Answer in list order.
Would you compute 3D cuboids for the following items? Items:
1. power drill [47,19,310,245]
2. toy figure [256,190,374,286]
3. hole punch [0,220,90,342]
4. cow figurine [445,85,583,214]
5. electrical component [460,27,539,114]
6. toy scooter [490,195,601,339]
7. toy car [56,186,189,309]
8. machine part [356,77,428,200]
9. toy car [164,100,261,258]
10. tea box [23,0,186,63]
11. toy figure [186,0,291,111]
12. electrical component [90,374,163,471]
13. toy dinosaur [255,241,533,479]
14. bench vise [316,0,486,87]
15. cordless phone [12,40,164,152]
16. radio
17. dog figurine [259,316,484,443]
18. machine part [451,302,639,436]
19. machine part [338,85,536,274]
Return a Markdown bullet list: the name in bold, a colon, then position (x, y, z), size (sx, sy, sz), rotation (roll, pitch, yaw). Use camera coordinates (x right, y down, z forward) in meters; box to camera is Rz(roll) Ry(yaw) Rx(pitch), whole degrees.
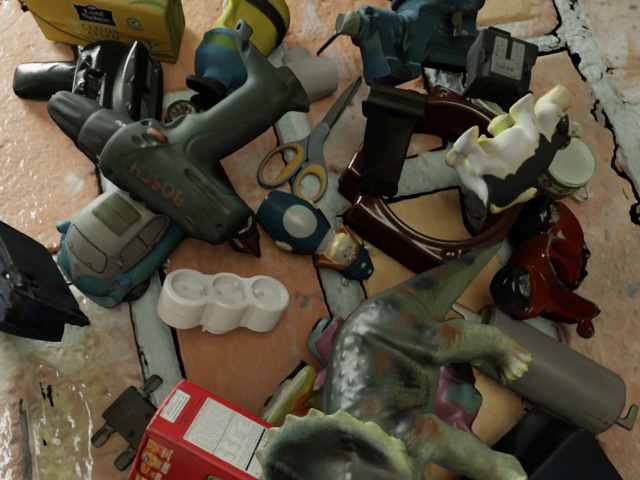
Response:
- **power drill**: position (-0.130, -0.124, 0.543), size (0.232, 0.086, 0.207), rotation (45, 78, 5)
- **toy figure**: position (-0.002, -0.001, 0.633), size (0.154, 0.058, 0.064), rotation (32, 107, 0)
- **hole punch**: position (-0.316, 0.058, 0.545), size (0.092, 0.142, 0.116), rotation (-37, 72, -12)
- **cow figurine**: position (0.228, -0.102, 0.590), size (0.167, 0.068, 0.098), rotation (-31, 80, -14)
- **electrical component**: position (0.217, -0.216, 0.642), size (0.075, 0.047, 0.119), rotation (20, 69, -3)
- **toy scooter**: position (0.278, 0.039, 0.634), size (0.135, 0.075, 0.184), rotation (38, 55, -6)
- **toy car**: position (-0.213, -0.009, 0.586), size (0.109, 0.103, 0.161), rotation (43, 77, 4)
- **machine part**: position (0.076, -0.111, 0.592), size (0.084, 0.039, 0.139), rotation (19, 72, -7)
- **toy car**: position (-0.124, -0.066, 0.619), size (0.053, 0.089, 0.202), rotation (-26, 81, -12)
- **tea box**: position (-0.259, -0.284, 0.656), size (0.170, 0.098, 0.068), rotation (10, 74, -2)
- **toy figure**: position (-0.101, -0.239, 0.672), size (0.089, 0.082, 0.180), rotation (27, 66, -18)
- **electrical component**: position (-0.195, 0.193, 0.576), size (0.063, 0.021, 0.094), rotation (41, 74, 4)
- **toy dinosaur**: position (0.069, 0.121, 0.465), size (0.192, 0.131, 0.405), rotation (24, 45, -6)
- **bench vise**: position (0.118, -0.313, 0.685), size (0.224, 0.129, 0.240), rotation (0, 93, -14)
- **cordless phone**: position (-0.286, -0.163, 0.641), size (0.184, 0.088, 0.146), rotation (-1, 76, 5)
- **radio**: position (0.201, 0.291, 0.549), size (0.229, 0.073, 0.131), rotation (-38, 104, -15)
- **dog figurine**: position (0.067, 0.184, 0.567), size (0.219, 0.108, 0.191), rotation (34, 73, 0)
- **machine part**: position (0.250, 0.146, 0.611), size (0.243, 0.079, 0.079), rotation (31, 74, 1)
- **machine part**: position (0.140, -0.070, 0.652), size (0.201, 0.087, 0.201), rotation (34, 74, 2)
